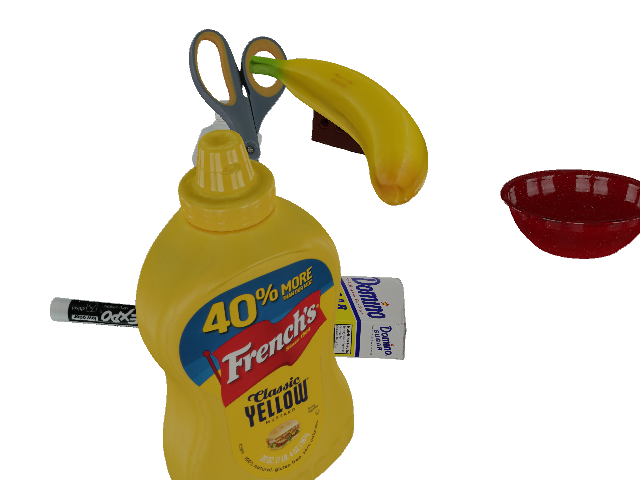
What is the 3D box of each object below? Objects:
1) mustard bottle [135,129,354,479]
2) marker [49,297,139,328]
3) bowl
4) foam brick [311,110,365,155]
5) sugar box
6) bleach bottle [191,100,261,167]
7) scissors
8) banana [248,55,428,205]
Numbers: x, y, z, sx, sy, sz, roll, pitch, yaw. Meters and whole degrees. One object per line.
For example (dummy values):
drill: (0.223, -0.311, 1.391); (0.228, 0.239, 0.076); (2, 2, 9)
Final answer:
mustard bottle: (-0.035, 0.036, 0.491); (0.096, 0.192, 0.058); (-22, 38, -22)
marker: (-0.151, 0.058, 0.832); (0.121, 0.020, 0.020); (4, 1, 11)
bowl: (0.267, -0.024, 1.105); (0.162, 0.055, 0.162); (-2, 23, 0)
foam brick: (0.034, -0.143, 1.286); (0.078, 0.053, 0.051); (17, 31, 21)
sugar box: (-0.011, 0.067, 0.984); (0.176, 0.048, 0.093); (0, 25, 2)
bleach bottle: (-0.088, -0.026, 1.158); (0.102, 0.251, 0.068); (-7, 16, -28)
scissors: (-0.048, -0.088, 0.902); (0.096, 0.202, 0.016); (-24, 0, -26)
banana: (0.023, -0.072, 0.670); (0.069, 0.037, 0.198); (-15, 35, -22)
